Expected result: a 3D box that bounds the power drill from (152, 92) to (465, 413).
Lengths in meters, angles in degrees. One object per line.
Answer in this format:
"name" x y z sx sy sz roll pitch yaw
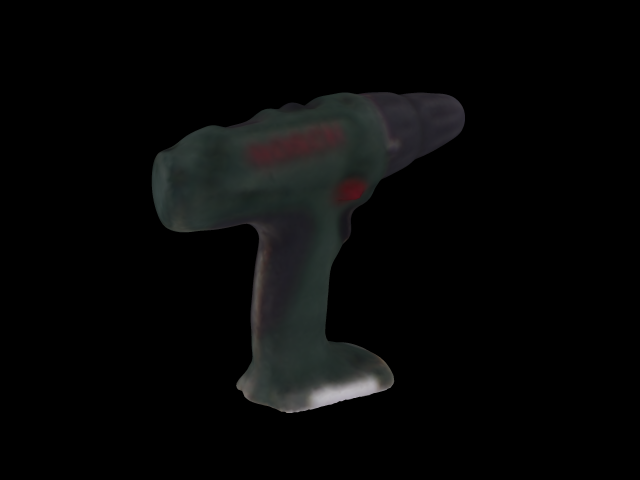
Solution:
"power drill" 0.004 0.001 0.400 0.230 0.208 0.075 -5 11 -28
